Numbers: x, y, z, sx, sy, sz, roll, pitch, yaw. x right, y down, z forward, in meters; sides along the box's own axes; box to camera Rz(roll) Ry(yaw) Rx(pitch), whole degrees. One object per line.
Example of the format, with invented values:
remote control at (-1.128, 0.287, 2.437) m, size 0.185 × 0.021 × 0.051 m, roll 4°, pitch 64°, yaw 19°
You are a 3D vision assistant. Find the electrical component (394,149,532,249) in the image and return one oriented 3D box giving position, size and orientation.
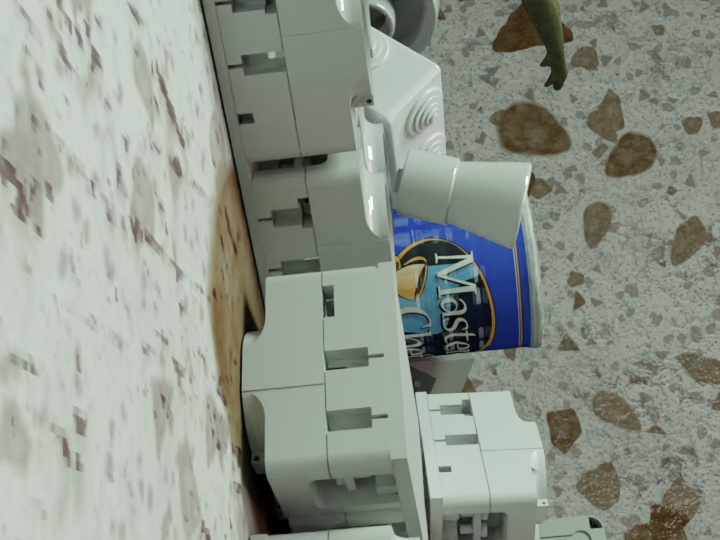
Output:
electrical component at (0.050, -0.039, 0.543) m, size 0.044 × 0.065 × 0.044 m, roll 12°, pitch 90°, yaw -84°

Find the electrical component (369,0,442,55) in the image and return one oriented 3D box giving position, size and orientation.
electrical component at (0.006, -0.192, 0.773) m, size 0.108 × 0.108 × 0.060 m, roll 80°, pitch 12°, yaw -47°

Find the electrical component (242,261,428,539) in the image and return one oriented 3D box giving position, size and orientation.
electrical component at (-0.007, 0.077, 0.479) m, size 0.150 × 0.062 × 0.089 m, roll 78°, pitch 7°, yaw -56°

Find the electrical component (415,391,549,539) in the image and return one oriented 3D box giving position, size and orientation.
electrical component at (0.065, 0.153, 0.601) m, size 0.089 × 0.062 × 0.150 m, roll -95°, pitch -177°, yaw -60°

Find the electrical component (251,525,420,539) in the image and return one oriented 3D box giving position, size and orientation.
electrical component at (-0.001, 0.181, 0.407) m, size 0.089 × 0.062 × 0.150 m, roll 76°, pitch 9°, yaw -64°

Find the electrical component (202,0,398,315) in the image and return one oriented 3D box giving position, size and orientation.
electrical component at (-0.022, -0.070, 0.497) m, size 0.105 × 0.060 × 0.186 m, roll -90°, pitch 173°, yaw -58°

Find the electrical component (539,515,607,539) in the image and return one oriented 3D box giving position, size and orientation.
electrical component at (0.130, 0.232, 0.801) m, size 0.057 × 0.113 × 0.078 m, roll 75°, pitch 9°, yaw -59°

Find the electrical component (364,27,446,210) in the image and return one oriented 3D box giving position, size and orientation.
electrical component at (0.002, -0.094, 0.617) m, size 0.048 × 0.100 × 0.099 m, roll -47°, pitch 155°, yaw -19°
